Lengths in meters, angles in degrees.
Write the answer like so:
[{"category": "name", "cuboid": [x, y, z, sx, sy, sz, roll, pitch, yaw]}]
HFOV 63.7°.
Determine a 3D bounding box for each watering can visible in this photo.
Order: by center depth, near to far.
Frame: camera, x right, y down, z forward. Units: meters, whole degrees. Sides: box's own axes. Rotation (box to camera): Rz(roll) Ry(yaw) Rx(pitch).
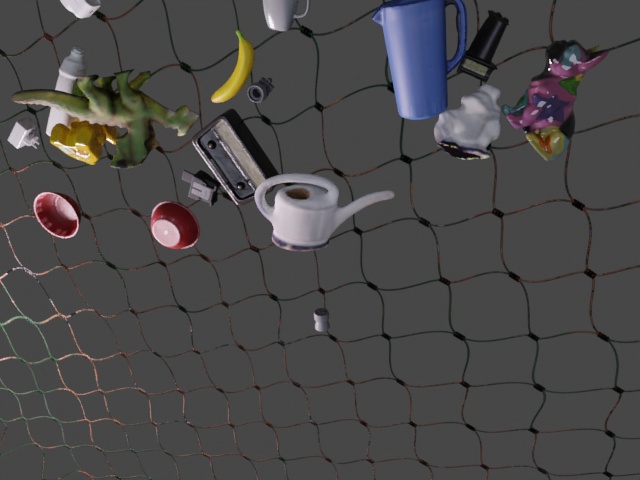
[{"category": "watering can", "cuboid": [0.004, -0.067, 1.323, 0.347, 0.106, 0.219, 7, 129, -4]}]

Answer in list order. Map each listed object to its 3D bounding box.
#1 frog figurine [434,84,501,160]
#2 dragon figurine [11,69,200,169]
[{"category": "frog figurine", "cuboid": [0.329, -0.262, 1.133, 0.138, 0.122, 0.160, 16, 85, 19]}, {"category": "dragon figurine", "cuboid": [-0.512, -0.294, 1.293, 0.412, 0.123, 0.239, -17, 109, -15]}]
